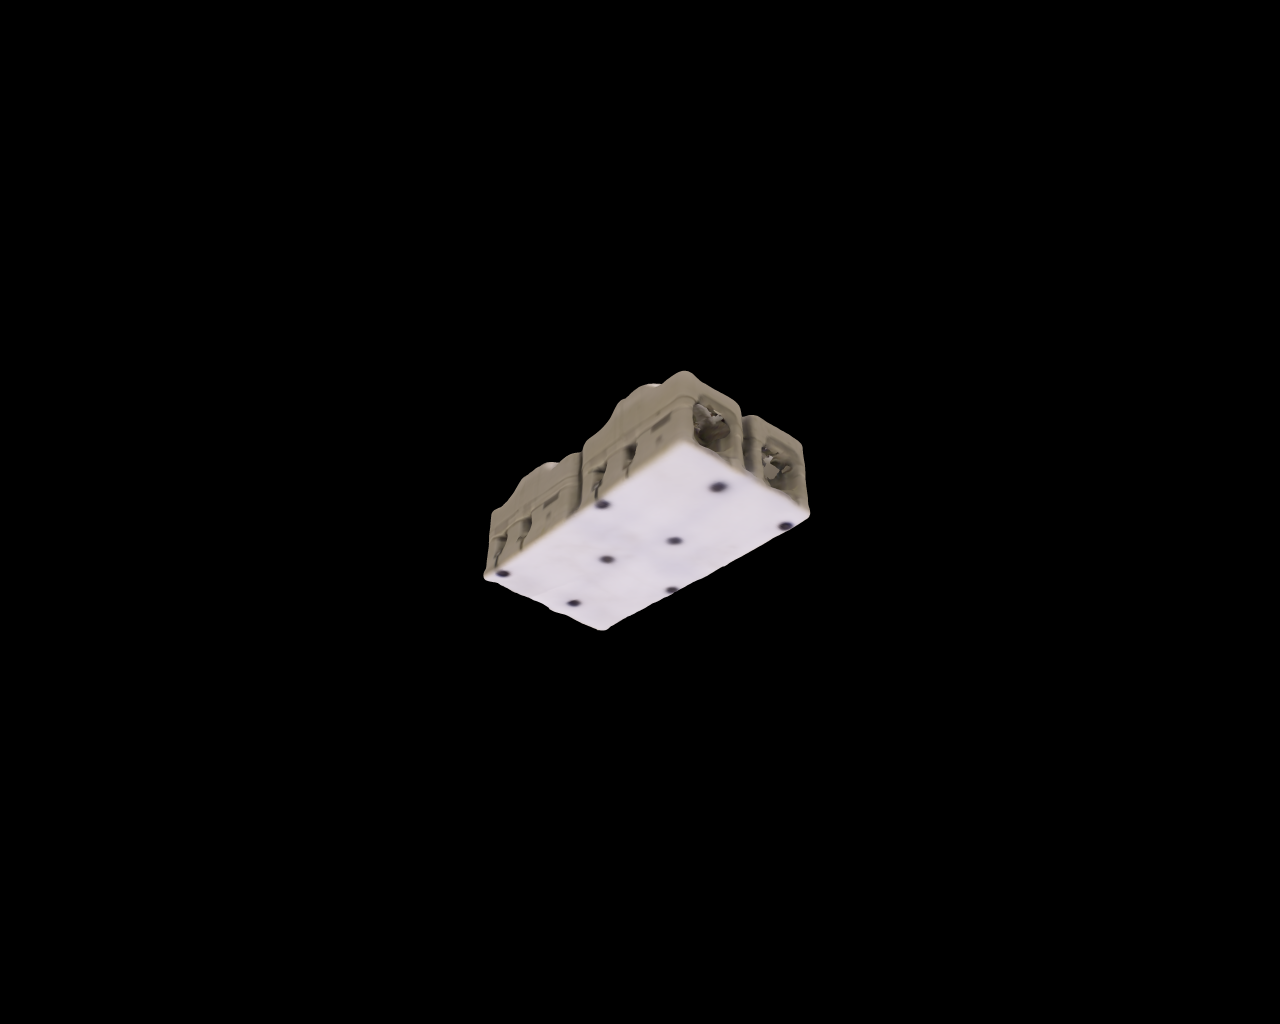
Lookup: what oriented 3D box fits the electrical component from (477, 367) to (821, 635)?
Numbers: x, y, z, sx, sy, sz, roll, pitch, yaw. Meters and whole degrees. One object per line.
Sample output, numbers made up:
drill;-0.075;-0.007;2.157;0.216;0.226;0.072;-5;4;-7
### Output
electrical component;0.001;-0.003;0.650;0.105;0.060;0.186;27;-44;-33
